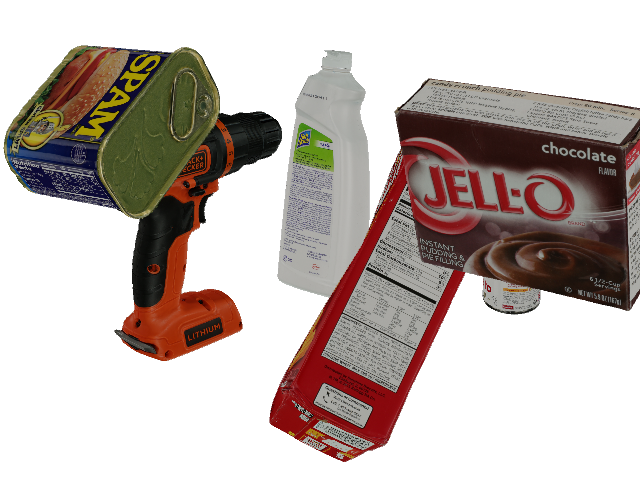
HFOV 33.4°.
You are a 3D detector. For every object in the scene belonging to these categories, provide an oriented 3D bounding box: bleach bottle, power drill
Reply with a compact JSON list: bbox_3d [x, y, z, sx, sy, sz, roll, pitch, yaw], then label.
[{"bbox_3d":[0.013,-0.071,1.124,0.103,0.251,0.067,15,16,35],"label":"bleach bottle"},{"bbox_3d":[-0.102,-0.009,0.873,0.057,0.188,0.184,18,26,40],"label":"power drill"}]

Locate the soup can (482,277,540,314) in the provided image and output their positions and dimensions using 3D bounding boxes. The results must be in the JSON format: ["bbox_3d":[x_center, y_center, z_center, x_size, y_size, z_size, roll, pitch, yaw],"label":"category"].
[{"bbox_3d":[0.219,0.023,1.207,0.068,0.102,0.068,-2,29,1],"label":"soup can"}]

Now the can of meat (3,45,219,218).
[{"bbox_3d":[-0.121,-0.067,0.617,0.084,0.102,0.057,10,-35,32],"label":"can of meat"}]

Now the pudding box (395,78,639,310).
[{"bbox_3d":[0.095,-0.023,0.495,0.114,0.090,0.039,12,44,31],"label":"pudding box"}]

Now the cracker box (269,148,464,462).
[{"bbox_3d":[0.044,0.032,0.703,0.072,0.213,0.164,26,-16,1],"label":"cracker box"}]
